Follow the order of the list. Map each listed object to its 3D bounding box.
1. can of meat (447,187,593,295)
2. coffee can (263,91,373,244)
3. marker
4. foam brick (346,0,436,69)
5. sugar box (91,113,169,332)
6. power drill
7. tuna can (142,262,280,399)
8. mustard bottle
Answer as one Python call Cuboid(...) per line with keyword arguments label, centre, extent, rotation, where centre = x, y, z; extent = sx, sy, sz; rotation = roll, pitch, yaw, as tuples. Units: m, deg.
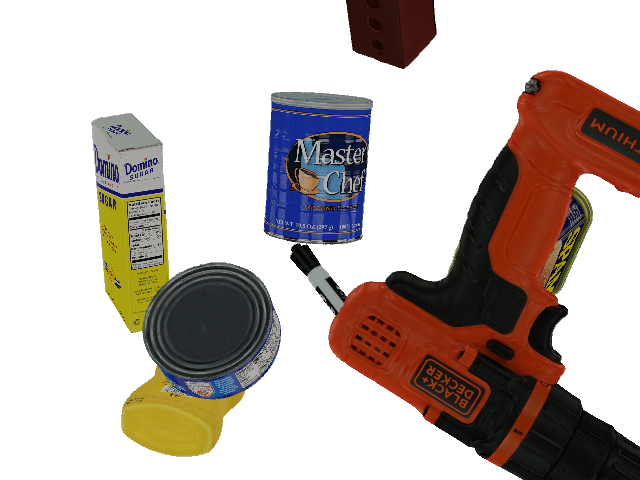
Cuboid(label="can of meat", centre=(0.132, 0.014, 0.733), extent=(0.057, 0.102, 0.083), rotation=(36, 48, 23))
Cuboid(label="coffee can", centre=(-0.003, -0.075, 1.081), extent=(0.103, 0.140, 0.103), rotation=(4, 12, -1))
Cuboid(label="marker", centre=(0.014, 0.050, 0.892), extent=(0.020, 0.121, 0.020), rotation=(-34, -19, -13))
Cuboid(label="foam brick", centre=(0.056, -0.185, 0.845), extent=(0.053, 0.051, 0.078), rotation=(24, -31, 27))
Cuboid(label="sugar box", centre=(-0.170, -0.016, 0.959), extent=(0.048, 0.176, 0.093), rotation=(-13, 28, -22))
Cuboid(label="power drill", centre=(0.121, 0.026, 0.529), extent=(0.184, 0.188, 0.057), rotation=(31, 9, 5))
Cuboid(label="tuna can", centre=(-0.069, 0.059, 0.693), extent=(0.086, 0.086, 0.033), rotation=(0, -33, 13))
Cuboid(label="mustard bottle", centre=(-0.129, 0.151, 1.113), extent=(0.096, 0.058, 0.191), rotation=(9, 22, 10))
